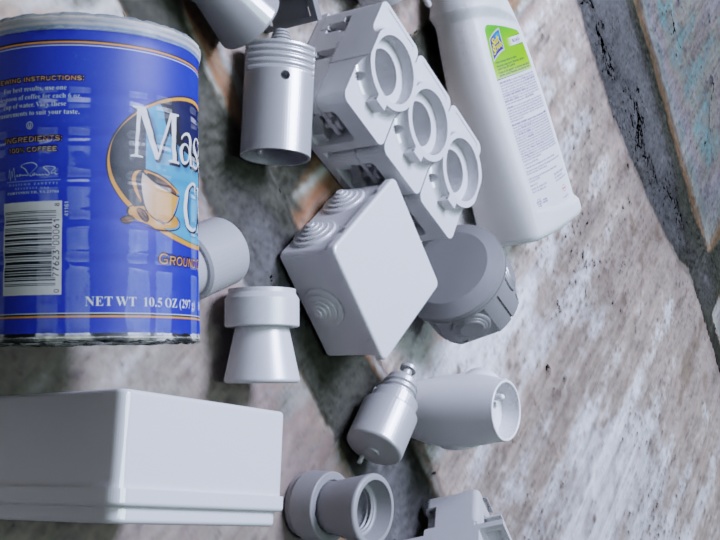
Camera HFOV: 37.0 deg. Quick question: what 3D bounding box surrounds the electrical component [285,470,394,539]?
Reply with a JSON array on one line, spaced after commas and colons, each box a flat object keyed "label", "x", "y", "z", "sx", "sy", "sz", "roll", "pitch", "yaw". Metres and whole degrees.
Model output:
[{"label": "electrical component", "x": -0.013, "y": 0.149, "z": 0.674, "sx": 0.045, "sy": 0.055, "sz": 0.045, "roll": 9, "pitch": 79, "yaw": -54}]

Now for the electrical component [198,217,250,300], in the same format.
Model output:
[{"label": "electrical component", "x": -0.095, "y": -0.002, "z": 0.589, "sx": 0.078, "sy": 0.040, "sz": 0.040, "roll": -28, "pitch": 109, "yaw": -52}]

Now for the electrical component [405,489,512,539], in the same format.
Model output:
[{"label": "electrical component", "x": 0.071, "y": 0.196, "z": 0.777, "sx": 0.063, "sy": 0.081, "sz": 0.042, "roll": -77, "pitch": 147, "yaw": -60}]

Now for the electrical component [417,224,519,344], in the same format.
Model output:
[{"label": "electrical component", "x": 0.075, "y": 0.011, "z": 0.793, "sx": 0.051, "sy": 0.080, "sz": 0.080, "roll": 49, "pitch": 49, "yaw": -47}]

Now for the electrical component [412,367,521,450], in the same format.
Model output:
[{"label": "electrical component", "x": 0.083, "y": 0.097, "z": 0.795, "sx": 0.079, "sy": 0.077, "sz": 0.044, "roll": -29, "pitch": 109, "yaw": -52}]

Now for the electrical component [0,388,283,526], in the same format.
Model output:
[{"label": "electrical component", "x": -0.109, "y": 0.089, "z": 0.502, "sx": 0.109, "sy": 0.109, "sz": 0.056, "roll": 19, "pitch": 68, "yaw": -52}]

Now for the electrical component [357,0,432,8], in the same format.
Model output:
[{"label": "electrical component", "x": 0.040, "y": -0.230, "z": 0.792, "sx": 0.073, "sy": 0.052, "sz": 0.138, "roll": 59, "pitch": 44, "yaw": -32}]

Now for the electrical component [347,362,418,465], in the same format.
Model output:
[{"label": "electrical component", "x": 0.020, "y": 0.097, "z": 0.740, "sx": 0.040, "sy": 0.040, "sz": 0.078, "roll": 57, "pitch": 44, "yaw": -34}]

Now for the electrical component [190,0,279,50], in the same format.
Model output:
[{"label": "electrical component", "x": -0.084, "y": -0.166, "z": 0.624, "sx": 0.065, "sy": 0.044, "sz": 0.044, "roll": 44, "pitch": 53, "yaw": -37}]

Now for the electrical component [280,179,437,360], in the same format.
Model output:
[{"label": "electrical component", "x": 0.000, "y": 0.000, "z": 0.715, "sx": 0.099, "sy": 0.048, "sz": 0.099, "roll": -51, "pitch": 126, "yaw": -44}]

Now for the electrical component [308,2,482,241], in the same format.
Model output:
[{"label": "electrical component", "x": 0.023, "y": -0.098, "z": 0.746, "sx": 0.150, "sy": 0.062, "sz": 0.089, "roll": 49, "pitch": 49, "yaw": -39}]

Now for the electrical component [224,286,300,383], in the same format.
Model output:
[{"label": "electrical component", "x": -0.058, "y": 0.039, "z": 0.633, "sx": 0.045, "sy": 0.045, "sz": 0.055, "roll": 8, "pitch": 79, "yaw": -54}]

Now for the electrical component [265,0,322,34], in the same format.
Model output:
[{"label": "electrical component", "x": -0.045, "y": -0.195, "z": 0.679, "sx": 0.064, "sy": 0.042, "sz": 0.081, "roll": -33, "pitch": 113, "yaw": -52}]

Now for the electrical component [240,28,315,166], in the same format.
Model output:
[{"label": "electrical component", "x": -0.050, "y": -0.108, "z": 0.661, "sx": 0.043, "sy": 0.043, "sz": 0.081, "roll": 14, "pitch": 76, "yaw": -53}]
